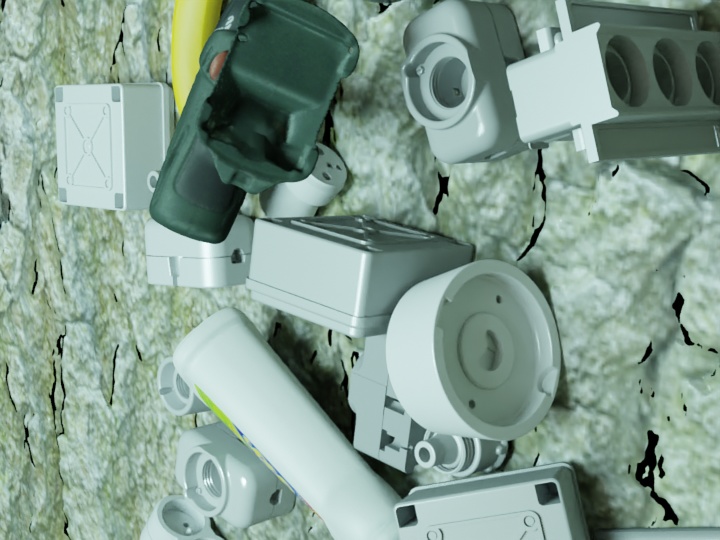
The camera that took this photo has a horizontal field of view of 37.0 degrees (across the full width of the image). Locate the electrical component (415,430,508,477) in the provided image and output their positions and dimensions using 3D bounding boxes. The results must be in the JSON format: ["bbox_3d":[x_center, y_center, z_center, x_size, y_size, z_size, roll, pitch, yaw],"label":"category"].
[{"bbox_3d":[0.062,0.114,0.699,0.048,0.062,0.048,7,100,44],"label":"electrical component"}]

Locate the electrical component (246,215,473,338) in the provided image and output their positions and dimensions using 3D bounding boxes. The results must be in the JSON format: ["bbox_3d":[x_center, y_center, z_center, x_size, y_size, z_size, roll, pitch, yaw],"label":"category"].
[{"bbox_3d":[0.000,0.000,0.712,0.109,0.109,0.056,18,105,41],"label":"electrical component"}]

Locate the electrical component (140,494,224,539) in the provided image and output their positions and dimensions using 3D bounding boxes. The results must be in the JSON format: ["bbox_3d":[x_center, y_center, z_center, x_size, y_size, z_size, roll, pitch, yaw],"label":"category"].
[{"bbox_3d":[-0.142,0.269,0.927,0.138,0.052,0.073,48,126,27],"label":"electrical component"}]

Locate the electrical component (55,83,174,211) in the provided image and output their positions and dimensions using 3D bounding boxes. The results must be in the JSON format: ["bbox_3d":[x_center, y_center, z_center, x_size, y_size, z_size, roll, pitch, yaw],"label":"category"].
[{"bbox_3d":[-0.215,-0.108,0.940,0.109,0.056,0.108,8,102,43],"label":"electrical component"}]

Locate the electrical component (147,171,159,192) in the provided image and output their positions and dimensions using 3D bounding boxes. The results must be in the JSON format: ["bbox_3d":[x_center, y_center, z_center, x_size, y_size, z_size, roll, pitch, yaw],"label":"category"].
[{"bbox_3d":[-0.142,-0.073,0.870,0.043,0.062,0.043,8,101,43],"label":"electrical component"}]

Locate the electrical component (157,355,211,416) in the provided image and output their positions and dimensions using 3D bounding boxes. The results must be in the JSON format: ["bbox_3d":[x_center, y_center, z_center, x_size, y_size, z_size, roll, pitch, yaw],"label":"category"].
[{"bbox_3d":[-0.137,0.093,0.900,0.055,0.047,0.055,8,101,43],"label":"electrical component"}]

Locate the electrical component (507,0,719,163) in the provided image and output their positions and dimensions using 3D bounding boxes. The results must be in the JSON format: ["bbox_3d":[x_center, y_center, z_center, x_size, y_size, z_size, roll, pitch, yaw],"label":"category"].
[{"bbox_3d":[0.137,-0.094,0.556,0.063,0.121,0.078,-14,86,47],"label":"electrical component"}]

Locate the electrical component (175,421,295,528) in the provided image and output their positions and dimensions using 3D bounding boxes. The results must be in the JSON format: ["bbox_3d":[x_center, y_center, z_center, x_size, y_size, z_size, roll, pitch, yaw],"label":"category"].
[{"bbox_3d":[-0.104,0.164,0.870,0.095,0.059,0.053,25,112,39],"label":"electrical component"}]

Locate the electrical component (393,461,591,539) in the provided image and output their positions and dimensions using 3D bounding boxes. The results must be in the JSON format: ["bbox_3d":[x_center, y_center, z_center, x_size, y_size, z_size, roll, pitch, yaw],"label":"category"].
[{"bbox_3d":[0.087,0.183,0.663,0.109,0.056,0.108,-14,86,19],"label":"electrical component"}]

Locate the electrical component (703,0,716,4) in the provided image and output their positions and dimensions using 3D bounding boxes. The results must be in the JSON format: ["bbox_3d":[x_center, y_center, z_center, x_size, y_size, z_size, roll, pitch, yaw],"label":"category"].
[{"bbox_3d":[0.192,-0.164,0.533,0.047,0.083,0.075,59,169,20],"label":"electrical component"}]

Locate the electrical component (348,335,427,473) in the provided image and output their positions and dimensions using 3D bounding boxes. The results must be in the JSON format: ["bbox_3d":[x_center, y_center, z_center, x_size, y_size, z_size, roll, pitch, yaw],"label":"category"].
[{"bbox_3d":[0.030,0.083,0.734,0.056,0.050,0.089,18,108,40],"label":"electrical component"}]

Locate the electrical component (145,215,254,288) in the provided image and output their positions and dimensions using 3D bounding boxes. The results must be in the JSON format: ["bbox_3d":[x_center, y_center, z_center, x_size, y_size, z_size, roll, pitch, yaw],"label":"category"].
[{"bbox_3d":[-0.130,-0.019,0.872,0.095,0.054,0.059,3,98,44],"label":"electrical component"}]

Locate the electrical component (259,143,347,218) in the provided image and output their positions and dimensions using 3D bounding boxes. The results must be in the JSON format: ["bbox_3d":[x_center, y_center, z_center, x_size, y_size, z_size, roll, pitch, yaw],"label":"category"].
[{"bbox_3d":[-0.042,-0.061,0.787,0.055,0.045,0.045,-45,65,38],"label":"electrical component"}]

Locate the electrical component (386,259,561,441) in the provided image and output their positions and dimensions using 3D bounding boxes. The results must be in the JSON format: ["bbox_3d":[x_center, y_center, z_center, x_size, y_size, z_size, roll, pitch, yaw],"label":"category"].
[{"bbox_3d":[0.065,0.051,0.661,0.060,0.108,0.108,-13,87,50],"label":"electrical component"}]

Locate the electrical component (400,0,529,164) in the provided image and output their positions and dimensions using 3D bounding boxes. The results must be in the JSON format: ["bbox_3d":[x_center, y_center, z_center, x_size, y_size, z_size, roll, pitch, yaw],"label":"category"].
[{"bbox_3d":[0.066,-0.116,0.664,0.054,0.059,0.095,-20,82,44],"label":"electrical component"}]
